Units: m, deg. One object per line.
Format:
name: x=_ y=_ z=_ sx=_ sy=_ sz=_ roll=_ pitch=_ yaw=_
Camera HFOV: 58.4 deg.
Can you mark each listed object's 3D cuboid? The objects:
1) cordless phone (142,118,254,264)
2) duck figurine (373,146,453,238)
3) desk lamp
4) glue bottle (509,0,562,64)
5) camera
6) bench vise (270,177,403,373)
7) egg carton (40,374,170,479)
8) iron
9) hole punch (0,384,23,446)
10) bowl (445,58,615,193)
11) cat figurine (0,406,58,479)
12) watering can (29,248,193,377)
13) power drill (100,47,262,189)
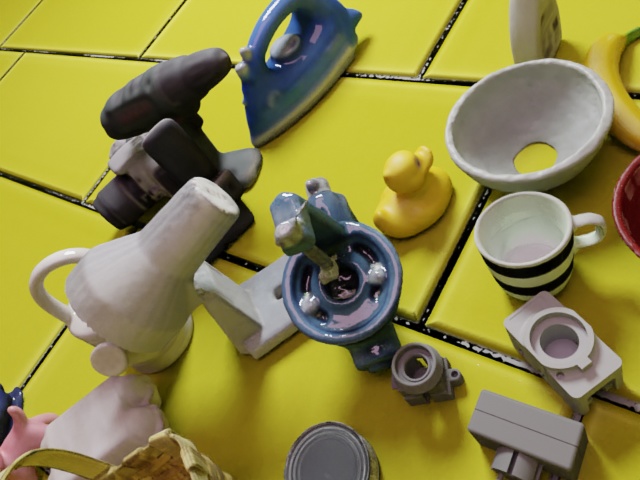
cordless phone: x=-0.184 y=-0.058 z=0.731 sx=0.093 sy=0.186 sz=0.148 roll=32 pitch=78 yaw=40
duck figurine: x=0.095 y=-0.059 z=0.642 sx=0.104 sy=0.086 sz=0.077 roll=-45 pitch=48 yaw=-6
desk lamp: x=-0.121 y=0.040 z=0.608 sx=0.203 sy=0.214 sz=0.117 roll=-36 pitch=48 yaw=2
glue bottle: x=0.240 y=-0.274 z=0.652 sx=0.037 sy=0.174 sz=0.078 roll=18 pitch=68 yaw=37
camera: x=-0.287 y=-0.095 z=0.871 sx=0.137 sy=0.101 sz=0.142 roll=-45 pitch=48 yaw=-5
bench vise: x=-0.004 y=0.009 z=0.560 sx=0.121 sy=0.220 sz=0.206 roll=-38 pitch=48 yaw=1
egg carton: x=-0.240 y=0.223 z=0.643 sx=0.150 sy=0.070 sz=0.107 roll=-39 pitch=48 yaw=0
iron: x=-0.053 y=-0.276 z=0.840 sx=0.118 sy=0.142 sz=0.258 roll=22 pitch=71 yaw=38
hole punch: x=-0.456 y=0.237 z=0.740 sx=0.101 sy=0.091 sz=0.108 roll=-21 pitch=51 yaw=15
bowl: x=0.223 y=-0.108 z=0.612 sx=0.167 sy=0.075 sz=0.167 roll=-15 pitch=52 yaw=20
cat figurine: x=-0.376 y=0.254 z=0.665 sx=0.067 sy=0.118 sz=0.128 roll=19 pitch=69 yaw=37
watering can: x=-0.239 y=0.079 z=0.660 sx=0.172 sy=0.195 sz=0.101 roll=32 pitch=78 yaw=40
power drill: x=-0.170 y=-0.154 z=0.774 sx=0.229 sy=0.209 sz=0.075 roll=-7 pitch=55 yaw=25
